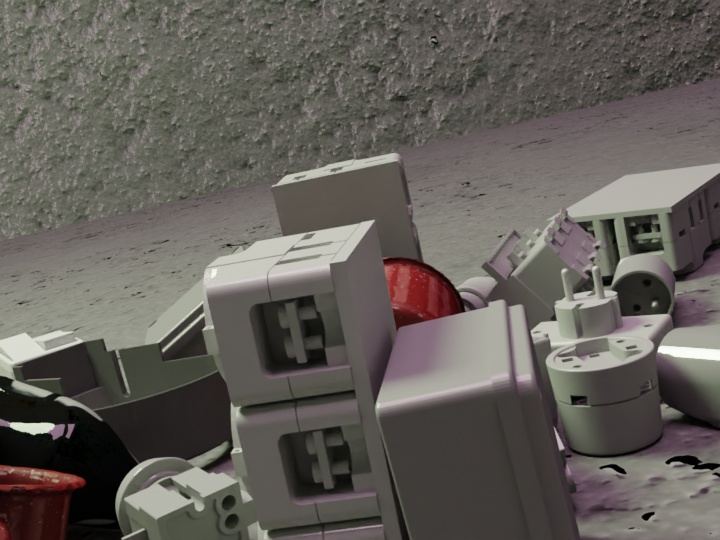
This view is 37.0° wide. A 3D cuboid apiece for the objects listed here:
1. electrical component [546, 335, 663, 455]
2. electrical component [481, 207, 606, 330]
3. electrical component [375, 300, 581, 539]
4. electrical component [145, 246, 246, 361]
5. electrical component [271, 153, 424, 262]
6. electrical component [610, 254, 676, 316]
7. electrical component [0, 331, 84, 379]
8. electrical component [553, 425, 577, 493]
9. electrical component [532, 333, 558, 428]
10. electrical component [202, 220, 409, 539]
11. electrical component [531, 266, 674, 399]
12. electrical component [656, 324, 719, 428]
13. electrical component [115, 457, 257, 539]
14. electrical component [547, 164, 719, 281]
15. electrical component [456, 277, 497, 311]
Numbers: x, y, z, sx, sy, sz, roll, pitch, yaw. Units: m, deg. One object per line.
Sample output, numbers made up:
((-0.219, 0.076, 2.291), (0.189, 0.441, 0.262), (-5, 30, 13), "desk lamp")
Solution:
((0.128, 0.065, 0.557), (0.055, 0.047, 0.055), (-12, 10, 2), "electrical component")
((0.140, -0.001, 0.797), (0.063, 0.079, 0.121), (-49, -4, 21), "electrical component")
((0.048, 0.078, 0.411), (0.056, 0.108, 0.108), (-13, 10, 9), "electrical component")
((-0.109, 0.041, 0.830), (0.109, 0.056, 0.109), (-42, 12, -1), "electrical component")
((0.000, 0.000, 0.767), (0.089, 0.150, 0.061), (-11, 11, 6), "electrical component")
((0.202, 0.012, 0.765), (0.043, 0.043, 0.081), (-9, 11, 19), "electrical component")
((-0.254, 0.083, 0.868), (0.062, 0.061, 0.096), (-18, 12, -27), "electrical component")
((0.063, 0.085, 0.508), (0.055, 0.048, 0.066), (-19, 48, -2), "electrical component")
((0.064, 0.070, 0.587), (0.096, 0.061, 0.062), (-11, 6, -43), "electrical component")
((-0.015, 0.064, 0.442), (0.062, 0.150, 0.089), (-10, 11, 10), "electrical component")
((0.135, 0.035, 0.629), (0.083, 0.075, 0.047), (-6, 12, 32), "electrical component")
((0.208, 0.048, 0.558), (0.079, 0.044, 0.077), (-20, 13, -37), "electrical component")
((-0.089, 0.120, 0.527), (0.066, 0.048, 0.055), (-19, 20, -33), "electrical component")
((0.254, -0.041, 0.937), (0.105, 0.060, 0.186), (-5, 13, 36), "electrical component")
((0.082, 0.032, 0.799), (0.043, 0.043, 0.062), (-5, 14, 36), "electrical component")
